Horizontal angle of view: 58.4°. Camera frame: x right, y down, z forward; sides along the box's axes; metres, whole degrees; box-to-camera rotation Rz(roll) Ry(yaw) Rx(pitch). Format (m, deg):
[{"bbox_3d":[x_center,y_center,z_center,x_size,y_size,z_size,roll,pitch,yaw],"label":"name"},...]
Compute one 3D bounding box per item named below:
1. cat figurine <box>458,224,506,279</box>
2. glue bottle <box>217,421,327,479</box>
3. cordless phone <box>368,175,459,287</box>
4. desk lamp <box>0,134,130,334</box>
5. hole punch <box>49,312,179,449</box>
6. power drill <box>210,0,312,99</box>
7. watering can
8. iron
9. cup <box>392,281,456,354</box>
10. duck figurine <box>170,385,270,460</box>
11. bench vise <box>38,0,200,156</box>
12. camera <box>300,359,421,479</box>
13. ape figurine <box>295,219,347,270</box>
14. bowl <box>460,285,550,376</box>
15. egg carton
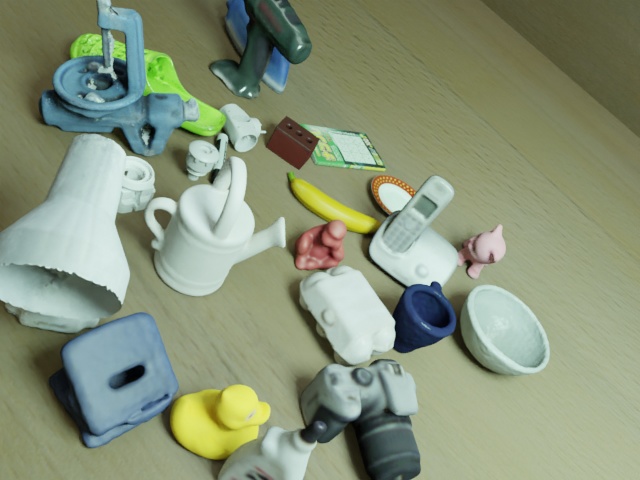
[{"bbox_3d":[0.315,0.011,1.084,0.067,0.117,0.128,42,39,6],"label":"cat figurine"},{"bbox_3d":[-0.039,0.219,0.571,0.078,0.173,0.037,34,39,-3],"label":"glue bottle"},{"bbox_3d":[0.181,-0.008,0.950,0.147,0.185,0.094,35,39,-2],"label":"cordless phone"},{"bbox_3d":[-0.257,0.009,0.584,0.118,0.213,0.203,17,43,-23],"label":"desk lamp"},{"bbox_3d":[-0.204,0.141,0.590,0.109,0.091,0.101,-23,67,-47],"label":"hole punch"},{"bbox_3d":[-0.126,-0.386,1.075,0.229,0.208,0.076,45,40,10],"label":"power drill"},{"bbox_3d":[-0.127,-0.023,0.728,0.173,0.194,0.100,-2,53,-38],"label":"watering can"},{"bbox_3d":[-0.102,-0.447,1.206,0.119,0.141,0.258,-3,54,-39],"label":"iron"},{"bbox_3d":[0.146,0.119,0.870,0.092,0.095,0.118,34,39,-3],"label":"cup"},{"bbox_3d":[-0.104,0.188,0.623,0.105,0.086,0.077,19,42,-21],"label":"duck figurine"},{"bbox_3d":[-0.270,-0.234,0.809,0.208,0.219,0.121,-6,55,-40],"label":"bench vise"},{"bbox_3d":[0.067,0.224,0.704,0.144,0.100,0.136,9,47,-30],"label":"camera"},{"bbox_3d":[0.008,0.003,0.884,0.078,0.092,0.076,33,39,-4],"label":"ape figurine"},{"bbox_3d":[0.293,0.161,0.955,0.168,0.074,0.167,21,42,-19],"label":"bowl"},{"bbox_3d":[0.037,0.107,0.822,0.107,0.069,0.150,-14,60,-44],"label":"egg carton"}]
